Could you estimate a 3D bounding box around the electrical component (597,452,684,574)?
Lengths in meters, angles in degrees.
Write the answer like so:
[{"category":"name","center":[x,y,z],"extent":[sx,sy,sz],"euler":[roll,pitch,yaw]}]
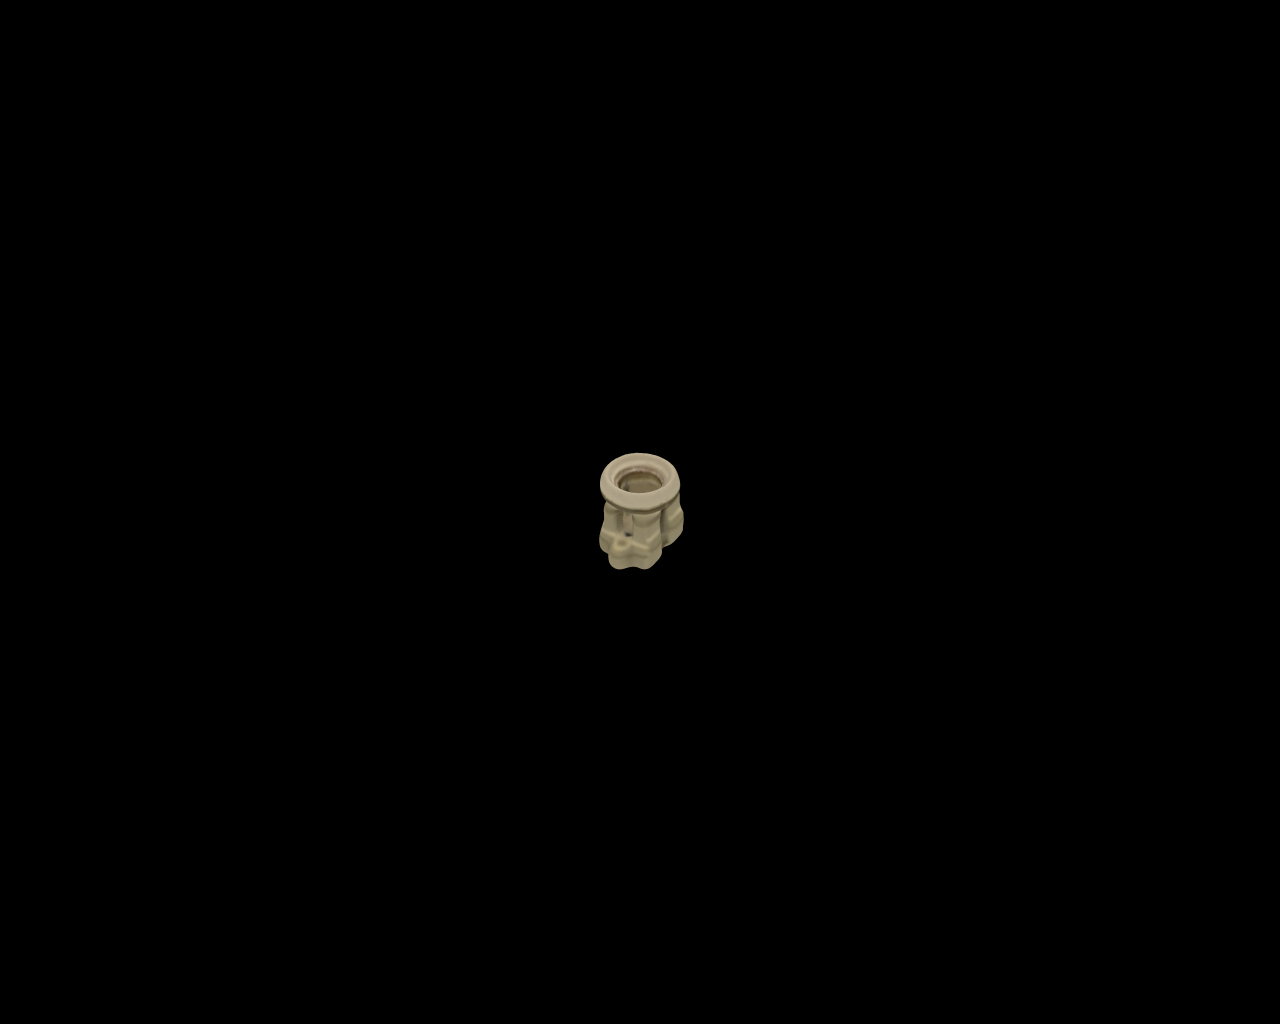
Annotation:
[{"category":"electrical component","center":[0.001,-0.003,0.650],"extent":[0.048,0.055,0.066],"euler":[22,45,23]}]
